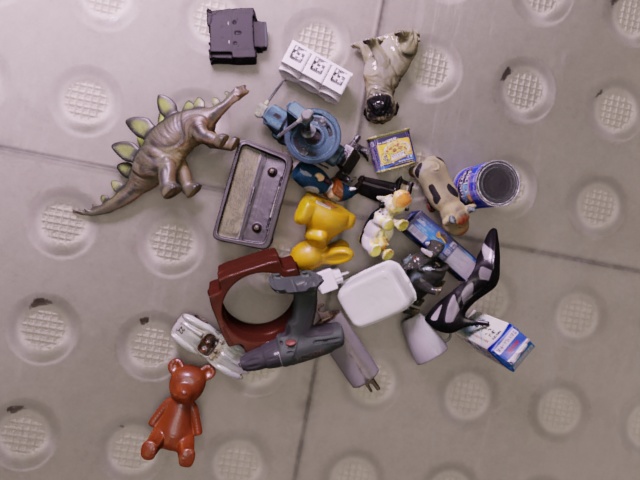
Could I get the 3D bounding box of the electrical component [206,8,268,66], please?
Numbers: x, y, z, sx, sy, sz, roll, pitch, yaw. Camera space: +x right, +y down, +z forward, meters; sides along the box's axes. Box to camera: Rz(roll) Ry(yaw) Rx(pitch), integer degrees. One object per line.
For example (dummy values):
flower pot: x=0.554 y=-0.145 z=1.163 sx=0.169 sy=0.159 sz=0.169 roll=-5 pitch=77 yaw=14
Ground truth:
electrical component: x=-0.185 y=-0.455 z=1.205 sx=0.134 sy=0.058 sz=0.114 roll=-4 pitch=94 yaw=-6

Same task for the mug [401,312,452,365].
mug: x=0.247 y=0.219 z=1.254 sx=0.109 sy=0.081 sz=0.107 roll=-32 pitch=84 yaw=1

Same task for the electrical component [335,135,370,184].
electrical component: x=0.074 y=-0.181 z=1.235 sx=0.045 sy=0.078 sz=0.102 roll=32 pitch=81 yaw=19

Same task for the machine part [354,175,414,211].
machine part: x=0.149 y=-0.116 z=1.258 sx=0.139 sy=0.039 sz=0.084 roll=11 pitch=98 yaw=-8

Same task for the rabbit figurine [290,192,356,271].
rabbit figurine: x=-0.003 y=-0.004 z=1.221 sx=0.162 sy=0.122 sz=0.173 roll=24 pitch=103 yaw=-15

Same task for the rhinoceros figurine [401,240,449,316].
rhinoceros figurine: x=0.229 y=0.083 z=1.226 sx=0.112 sy=0.073 sz=0.190 roll=38 pitch=120 yaw=11

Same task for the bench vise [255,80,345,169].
bench vise: x=-0.044 y=-0.242 z=1.127 sx=0.223 sy=0.240 sz=0.129 roll=44 pitch=88 yaw=2

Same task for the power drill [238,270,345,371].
power drill: x=-0.064 y=0.173 z=1.122 sx=0.232 sy=0.086 sz=0.207 roll=-7 pitch=109 yaw=-10

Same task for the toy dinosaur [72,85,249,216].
toy dinosaur: x=-0.339 y=-0.179 z=1.160 sx=0.471 sy=0.105 sz=0.199 roll=-43 pitch=77 yaw=3

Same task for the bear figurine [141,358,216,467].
bear figurine: x=-0.303 y=0.370 z=1.176 sx=0.120 sy=0.132 sz=0.195 roll=18 pitch=95 yaw=-9

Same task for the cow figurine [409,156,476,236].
cow figurine: x=0.285 y=-0.100 z=1.227 sx=0.085 sy=0.127 sz=0.195 roll=-26 pitch=91 yaw=-2

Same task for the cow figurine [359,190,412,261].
cow figurine: x=0.147 y=-0.046 z=1.221 sx=0.068 sy=0.098 sz=0.167 roll=13 pitch=109 yaw=-33

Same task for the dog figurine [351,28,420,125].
dog figurine: x=0.169 y=-0.375 z=1.235 sx=0.172 sy=0.121 sz=0.190 roll=-17 pitch=107 yaw=-2

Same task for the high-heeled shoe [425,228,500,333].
high-heeled shoe: x=0.324 y=0.091 z=1.218 sx=0.145 sy=0.086 sz=0.248 roll=6 pitch=78 yaw=27

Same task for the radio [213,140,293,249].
radio: x=-0.147 y=-0.095 z=1.207 sx=0.131 sy=0.073 sz=0.229 roll=16 pitch=89 yaw=-6

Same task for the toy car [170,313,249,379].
toy car: x=-0.240 y=0.240 z=1.213 sx=0.202 sy=0.056 sz=0.073 roll=34 pitch=87 yaw=-5

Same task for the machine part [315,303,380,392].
machine part: x=0.059 y=0.249 z=1.235 sx=0.079 sy=0.079 sz=0.243 roll=-35 pitch=94 yaw=-4

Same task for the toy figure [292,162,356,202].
toy figure: x=0.011 y=-0.124 z=1.210 sx=0.154 sy=0.064 sz=0.057 roll=25 pitch=106 yaw=-23

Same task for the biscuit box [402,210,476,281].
biscuit box: x=0.281 y=0.015 z=1.261 sx=0.202 sy=0.063 sz=0.059 roll=40 pitch=88 yaw=-5

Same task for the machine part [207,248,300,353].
machine part: x=-0.131 y=0.131 z=1.180 sx=0.201 sy=0.087 sz=0.201 roll=-18 pitch=115 yaw=-5
